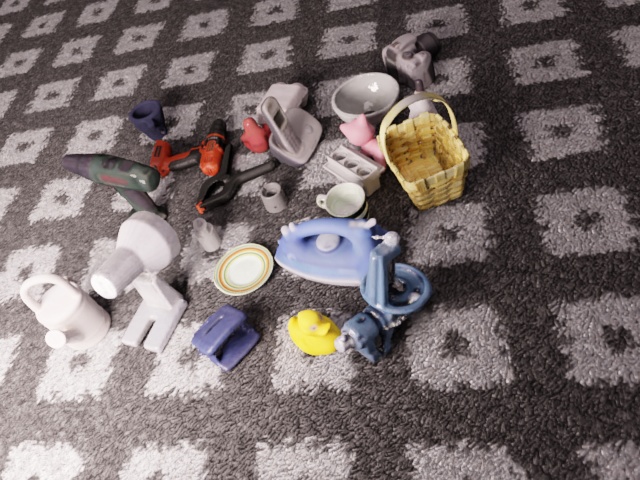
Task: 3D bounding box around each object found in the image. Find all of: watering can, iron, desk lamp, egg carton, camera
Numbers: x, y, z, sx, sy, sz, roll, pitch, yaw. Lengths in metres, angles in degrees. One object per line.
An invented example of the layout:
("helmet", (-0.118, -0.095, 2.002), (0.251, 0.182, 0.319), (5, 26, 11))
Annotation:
("watering can", (-0.512, 0.138, 1.146), (0.101, 0.194, 0.172), (-37, 50, -12))
("iron", (0.010, 0.004, 1.115), (0.257, 0.142, 0.118), (0, 53, 19))
("desk lamp", (-0.346, 0.080, 1.125), (0.117, 0.214, 0.203), (6, 55, 23))
("egg carton", (-0.097, -0.346, 1.480), (0.107, 0.069, 0.150), (9, 56, 25))
("camera", (0.245, -0.469, 1.444), (0.137, 0.101, 0.142), (-35, 50, -10))

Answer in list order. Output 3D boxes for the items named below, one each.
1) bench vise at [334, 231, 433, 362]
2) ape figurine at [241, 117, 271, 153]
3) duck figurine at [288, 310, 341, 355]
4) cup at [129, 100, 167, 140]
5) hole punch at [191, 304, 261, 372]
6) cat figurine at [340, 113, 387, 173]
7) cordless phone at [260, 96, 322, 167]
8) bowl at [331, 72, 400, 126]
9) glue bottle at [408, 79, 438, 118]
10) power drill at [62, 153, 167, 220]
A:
("bench vise", (0.108, 0.099, 0.953), (0.121, 0.220, 0.208), (15, 59, 28))
("ape figurine", (-0.162, -0.268, 1.424), (0.077, 0.092, 0.076), (-12, 50, 9))
("duck figurine", (-0.016, 0.157, 1.037), (0.104, 0.086, 0.077), (16, 59, 29))
("cup", (-0.452, -0.312, 1.554), (0.092, 0.095, 0.117), (-30, 49, -6))
("hole punch", (-0.186, 0.176, 1.076), (0.100, 0.091, 0.109), (29, 66, 34))
("cat figurine", (0.108, -0.226, 1.283), (0.067, 0.118, 0.127), (-42, 52, -16))
("cordless phone", (-0.072, -0.278, 1.340), (0.094, 0.185, 0.148), (7, 55, 24))
("bowl", (0.116, -0.327, 1.391), (0.167, 0.075, 0.167), (-9, 50, 11))
("glue bottle", (0.225, -0.280, 1.251), (0.077, 0.173, 0.037), (22, 62, 31))
("power drill", (-0.454, -0.115, 1.321), (0.229, 0.209, 0.075), (4, 54, 21))
